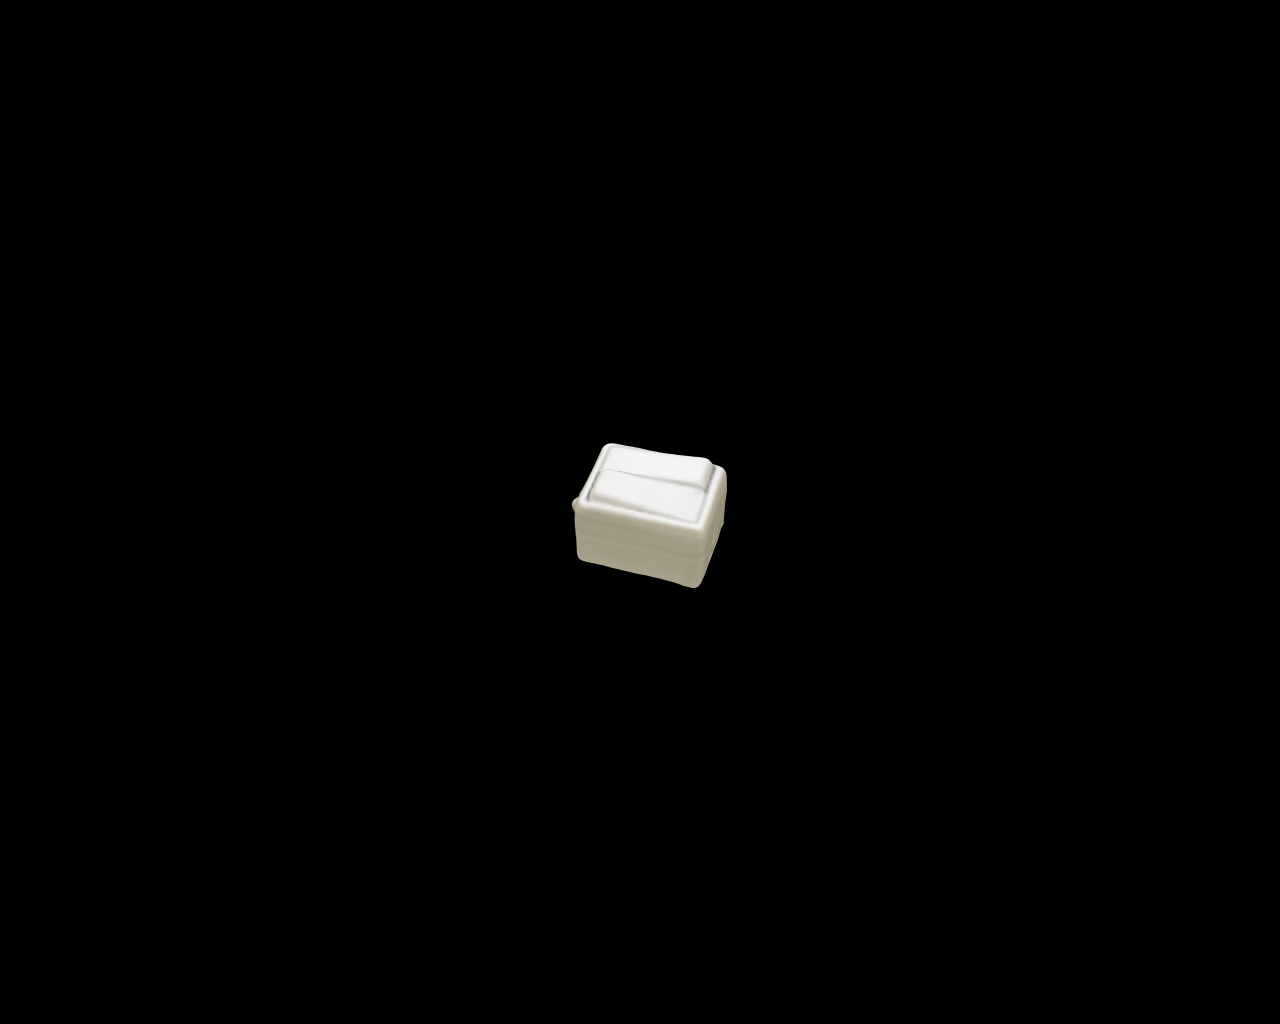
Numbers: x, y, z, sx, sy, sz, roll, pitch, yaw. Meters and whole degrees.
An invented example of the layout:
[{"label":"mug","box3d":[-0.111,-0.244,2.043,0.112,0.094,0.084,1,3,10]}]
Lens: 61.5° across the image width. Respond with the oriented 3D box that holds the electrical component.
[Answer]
[{"label":"electrical component","box3d":[0.001,-0.003,0.650,0.096,0.061,0.062,13,47,12]}]
